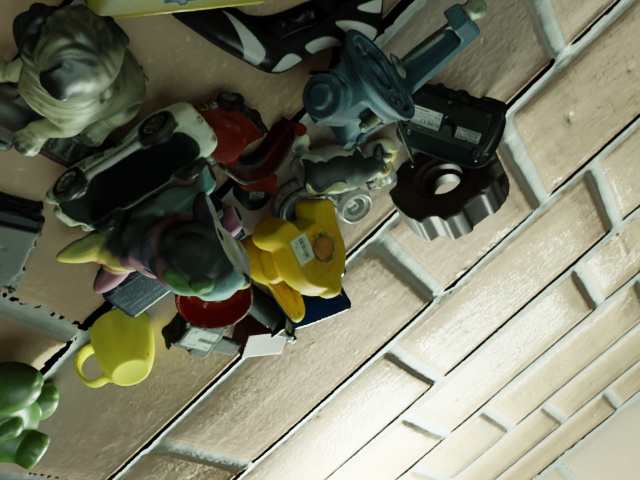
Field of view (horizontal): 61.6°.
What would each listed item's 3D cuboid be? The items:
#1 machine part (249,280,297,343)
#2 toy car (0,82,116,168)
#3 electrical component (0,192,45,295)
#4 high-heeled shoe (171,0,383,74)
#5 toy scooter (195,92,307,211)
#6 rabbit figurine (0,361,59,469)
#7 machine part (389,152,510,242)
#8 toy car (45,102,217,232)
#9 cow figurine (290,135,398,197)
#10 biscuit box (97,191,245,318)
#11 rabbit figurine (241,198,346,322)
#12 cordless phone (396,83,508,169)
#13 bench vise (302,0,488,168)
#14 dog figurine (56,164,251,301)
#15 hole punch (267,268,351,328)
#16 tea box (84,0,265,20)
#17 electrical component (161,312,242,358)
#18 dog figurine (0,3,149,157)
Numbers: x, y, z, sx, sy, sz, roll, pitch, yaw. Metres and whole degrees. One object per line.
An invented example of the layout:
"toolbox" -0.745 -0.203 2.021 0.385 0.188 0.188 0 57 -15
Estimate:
"machine part" -0.086 0.111 0.889 0.039 0.084 0.138 -23 134 35
"toy car" -0.280 -0.107 0.611 0.089 0.053 0.202 -49 132 7
"electrical component" -0.403 -0.002 0.617 0.134 0.058 0.114 14 115 -38
"high-heeled shoe" -0.033 -0.264 0.611 0.248 0.086 0.145 10 116 -41
"toy scooter" -0.092 -0.126 0.687 0.135 0.075 0.183 -41 137 7
"rabbit figurine" -0.434 0.213 0.733 0.159 0.121 0.170 22 129 -17
"machine part" 0.194 -0.082 0.827 0.179 0.180 0.056 -38 132 2
"toy car" -0.208 -0.077 0.595 0.202 0.056 0.073 -30 136 8
"cow figurine" 0.046 -0.106 0.764 0.167 0.098 0.068 -10 136 -18
"biscuit box" -0.208 0.019 0.746 0.203 0.059 0.062 -36 136 -1
"rabbit figurine" -0.044 0.026 0.763 0.122 0.173 0.162 -48 119 -37
"cordless phone" 0.208 -0.192 0.802 0.184 0.147 0.088 -49 156 -48
"bench vise" 0.094 -0.192 0.635 0.240 0.129 0.223 -33 161 30
"dog figurine" -0.201 0.018 0.640 0.219 0.192 0.108 -24 136 9
"hole punch" -0.019 0.071 0.858 0.142 0.092 0.115 -22 137 19
"tea box" -0.149 -0.268 0.525 0.170 0.098 0.068 -15 130 -18
"electrical component" -0.185 0.149 0.871 0.119 0.048 0.075 22 112 -40
"dog figurine" -0.202 -0.157 0.498 0.172 0.191 0.121 -45 118 -39
